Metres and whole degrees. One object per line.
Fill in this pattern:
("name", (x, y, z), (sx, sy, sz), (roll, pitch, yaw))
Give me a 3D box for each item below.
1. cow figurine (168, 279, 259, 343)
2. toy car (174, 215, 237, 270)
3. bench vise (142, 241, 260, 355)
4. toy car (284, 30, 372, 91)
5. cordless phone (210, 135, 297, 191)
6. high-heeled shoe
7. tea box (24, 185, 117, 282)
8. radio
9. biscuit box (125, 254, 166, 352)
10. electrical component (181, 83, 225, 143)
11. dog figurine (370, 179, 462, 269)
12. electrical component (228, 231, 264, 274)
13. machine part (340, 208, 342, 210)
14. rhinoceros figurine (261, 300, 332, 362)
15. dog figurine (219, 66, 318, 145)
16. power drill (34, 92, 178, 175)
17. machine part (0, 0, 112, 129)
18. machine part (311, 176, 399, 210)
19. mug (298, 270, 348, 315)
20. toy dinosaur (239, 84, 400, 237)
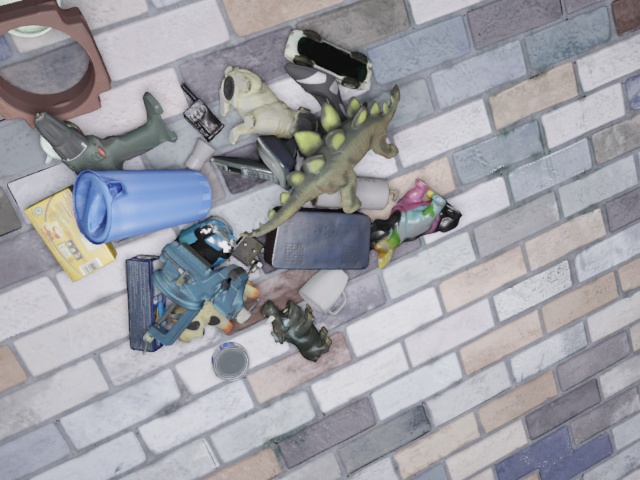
("cow figurine", (-0.243, 0.145, 1.175), (0.127, 0.086, 0.195), (40, 91, -26))
("toy car", (-0.237, -0.002, 1.132), (0.109, 0.103, 0.162), (40, 132, -20))
("bench vise", (-0.258, 0.128, 1.074), (0.223, 0.129, 0.240), (39, 99, -9))
("toy car", (0.021, -0.387, 1.160), (0.202, 0.056, 0.073), (18, 90, -21))
("cordless phone", (-0.138, -0.167, 1.104), (0.184, 0.146, 0.088), (7, 78, -1))
("high-heeled shoe", (0.010, -0.268, 1.158), (0.248, 0.086, 0.145), (19, 88, -30))
("tea box", (-0.494, -0.014, 1.074), (0.098, 0.068, 0.169), (-28, 107, -10))
("radio", (-0.002, -0.004, 1.183), (0.229, 0.073, 0.131), (1, 101, -23))
("biscuit box", (-0.367, 0.134, 1.137), (0.063, 0.059, 0.202), (5, 101, 13))
("electrical component", (-0.250, -0.258, 1.092), (0.048, 0.075, 0.119), (-46, 106, -6))
("dog figurine", (0.207, -0.026, 1.262), (0.219, 0.109, 0.191), (-47, 140, 14))
("electrical component", (-0.164, 0.028, 1.194), (0.078, 0.045, 0.102), (-45, 110, -2))
("machine part", (0.006, -0.018, 1.241), (0.139, 0.039, 0.084), (-29, 116, -11))
("rhinoceros figurine", (-0.057, 0.205, 1.255), (0.112, 0.073, 0.190), (-40, 112, 6))
("dog figurine", (-0.102, -0.284, 1.135), (0.190, 0.121, 0.172), (-10, 91, -38))
("power drill", (-0.389, -0.194, 1.026), (0.207, 0.086, 0.231), (-43, 140, -18))
("machine part", (-0.497, -0.315, 0.958), (0.201, 0.087, 0.201), (-21, 141, -11))
("machine part", (0.067, -0.109, 1.218), (0.243, 0.079, 0.079), (3, 101, -16))
("mug", (0.022, 0.116, 1.252), (0.109, 0.081, 0.107), (43, 78, -17))
("toy dinosaur", (0.023, -0.152, 1.064), (0.471, 0.105, 0.198), (-53, 142, -15))
